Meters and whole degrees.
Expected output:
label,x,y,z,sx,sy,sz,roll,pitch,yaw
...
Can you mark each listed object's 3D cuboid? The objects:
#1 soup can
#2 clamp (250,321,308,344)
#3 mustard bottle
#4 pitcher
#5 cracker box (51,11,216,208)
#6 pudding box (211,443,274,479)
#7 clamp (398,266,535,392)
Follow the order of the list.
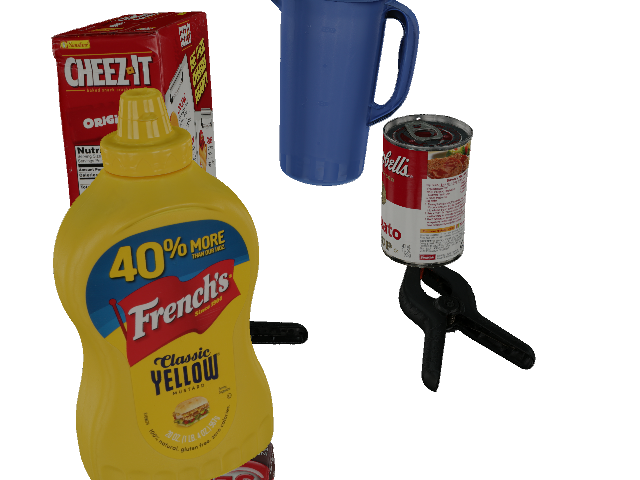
label,x,y,z,sx,sy,sz,roll,pitch,yaw
soup can,0.081,-0.039,0.828,0.068,0.102,0.068,0,28,0
clamp,-0.141,0.115,1.250,0.210,0.036,0.164,13,24,23
mustard bottle,-0.075,0.023,0.505,0.096,0.192,0.058,-12,24,-23
pitcher,0.020,-0.194,1.311,0.144,0.243,0.149,-9,29,-27
cracker box,-0.113,-0.035,0.696,0.072,0.214,0.164,-2,16,4
pudding box,-0.091,0.178,0.739,0.113,0.039,0.090,1,27,2
clamp,0.139,0.078,1.078,0.120,0.171,0.039,1,-45,-19
